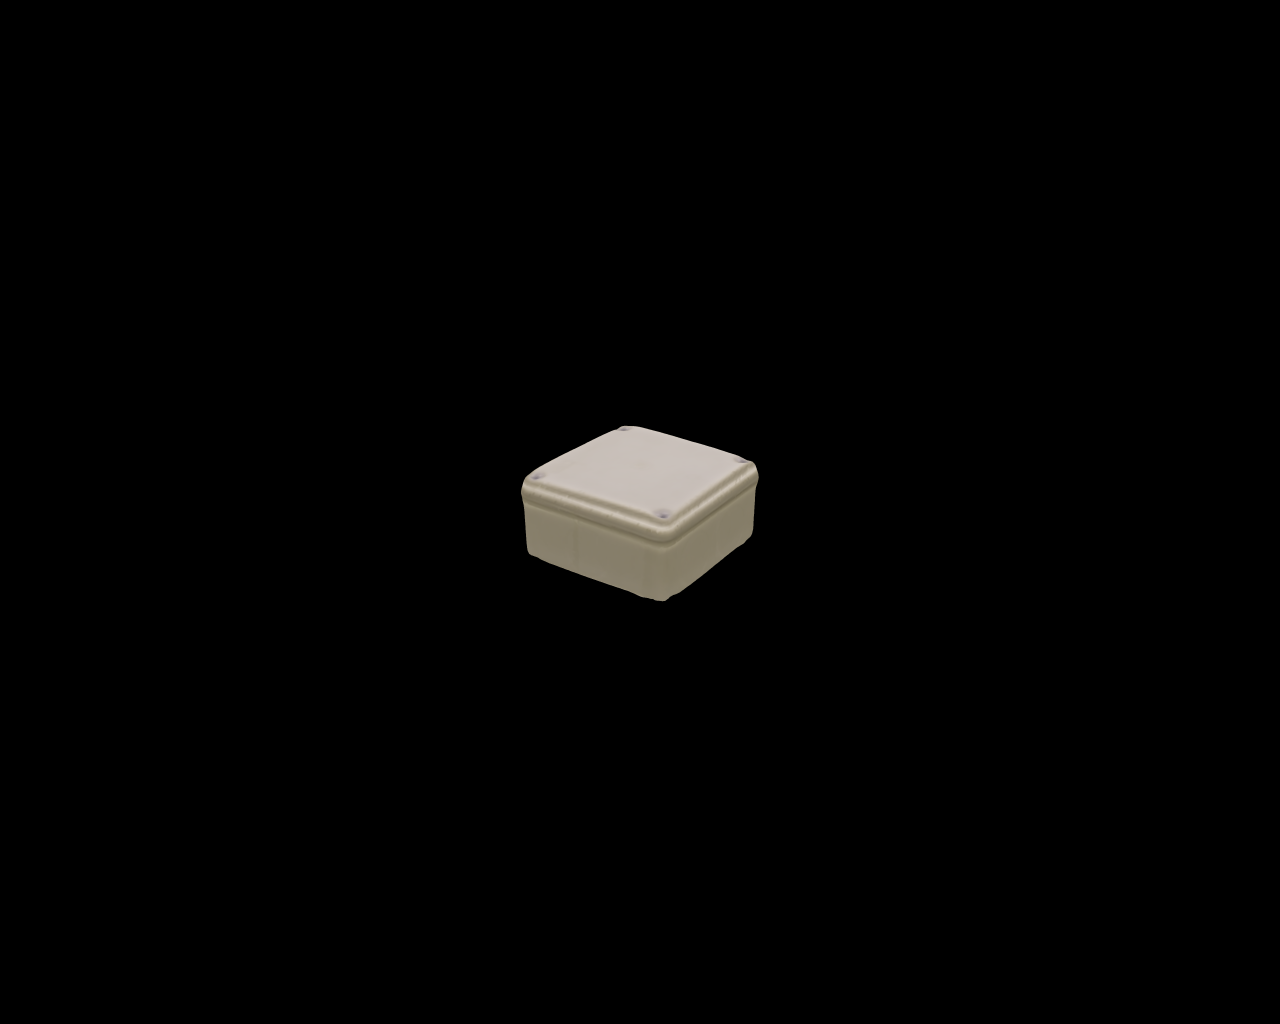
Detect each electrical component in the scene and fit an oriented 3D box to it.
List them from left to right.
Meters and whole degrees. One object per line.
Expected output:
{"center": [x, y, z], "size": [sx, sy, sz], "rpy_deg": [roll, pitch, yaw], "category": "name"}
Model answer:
{"center": [0.001, -0.003, 0.650], "size": [0.109, 0.056, 0.109], "rpy_deg": [18, 32, 31], "category": "electrical component"}
